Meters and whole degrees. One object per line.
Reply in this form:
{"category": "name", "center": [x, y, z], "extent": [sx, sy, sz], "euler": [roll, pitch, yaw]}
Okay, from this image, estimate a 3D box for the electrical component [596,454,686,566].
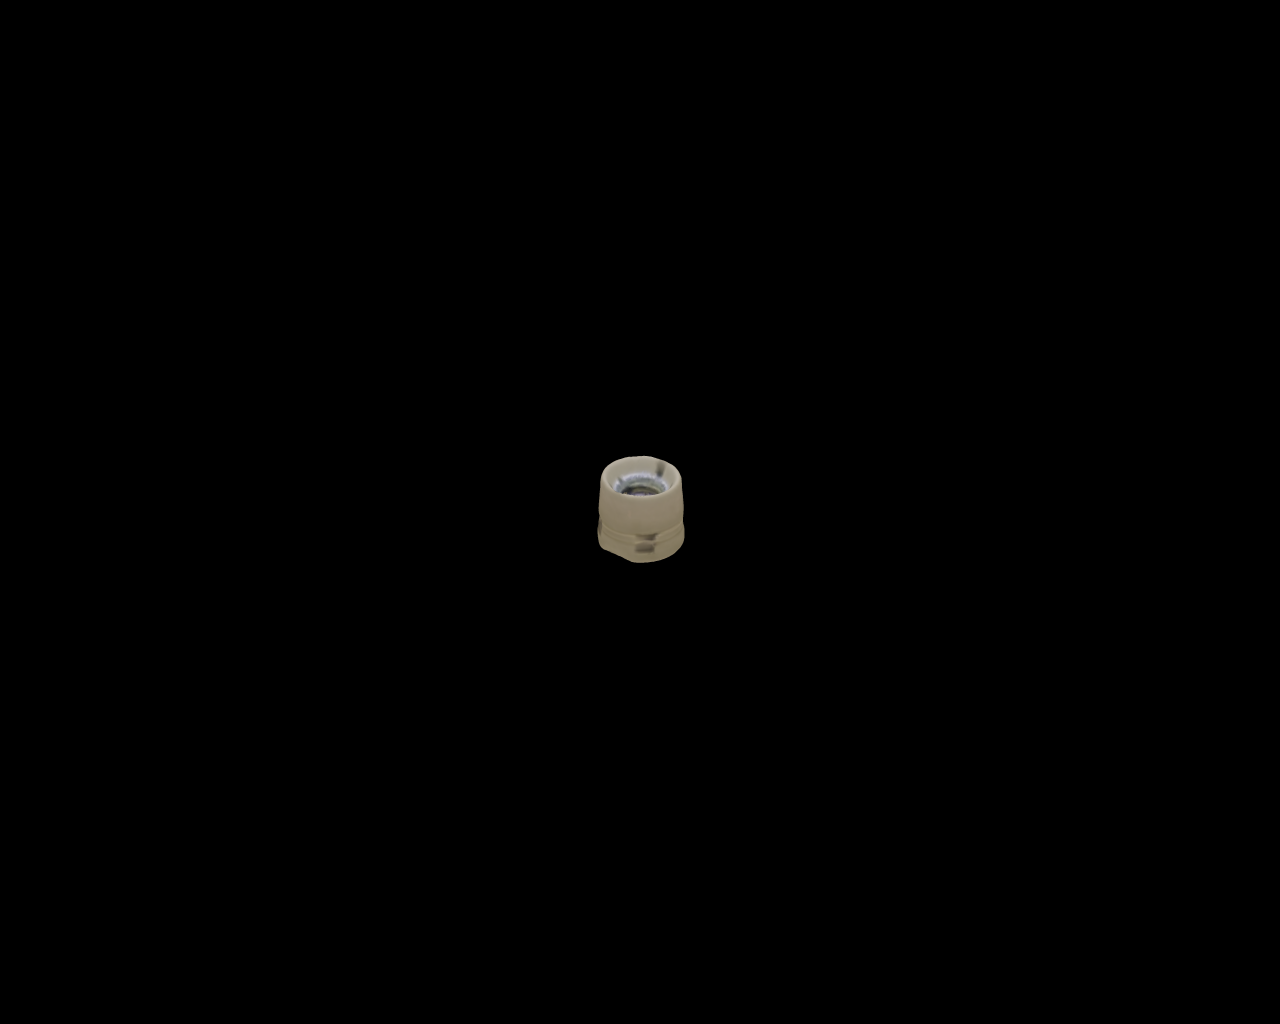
{"category": "electrical component", "center": [0.001, -0.003, 0.650], "extent": [0.055, 0.047, 0.055], "euler": [0, 34, 0]}
